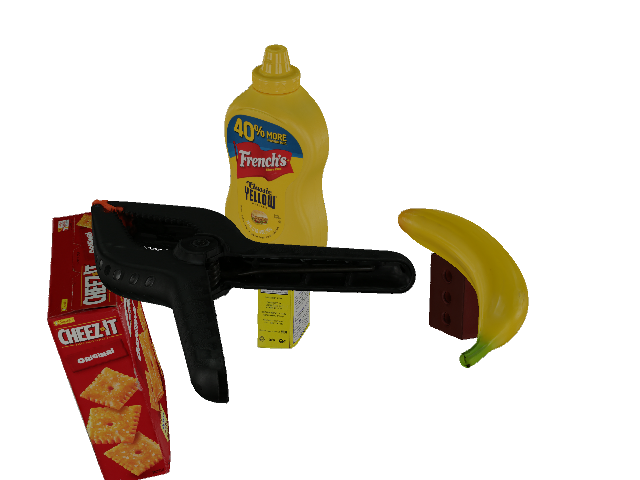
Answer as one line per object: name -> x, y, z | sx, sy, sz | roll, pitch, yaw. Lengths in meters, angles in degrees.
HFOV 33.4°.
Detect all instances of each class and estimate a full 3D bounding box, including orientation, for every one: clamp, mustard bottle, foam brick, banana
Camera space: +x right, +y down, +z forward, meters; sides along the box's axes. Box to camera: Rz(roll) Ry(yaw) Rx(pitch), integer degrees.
clamp -> -0.059, 0.015, 0.641 | 0.164, 0.036, 0.210 | -21, 34, -36
mustard bottle -> -0.039, -0.077, 0.930 | 0.096, 0.192, 0.058 | 20, 35, 28
foam brick -> 0.142, 0.051, 1.044 | 0.051, 0.078, 0.053 | -11, 19, -33
banana -> 0.115, 0.022, 0.822 | 0.069, 0.037, 0.198 | -7, 32, -7

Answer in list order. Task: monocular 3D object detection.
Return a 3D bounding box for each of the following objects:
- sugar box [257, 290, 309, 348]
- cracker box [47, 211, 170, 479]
sugar box -> -0.039, 0.022, 1.166 | 0.048, 0.176, 0.093 | 2, 14, 12
cracker box -> -0.201, 0.101, 1.029 | 0.072, 0.214, 0.164 | -11, 35, -5
